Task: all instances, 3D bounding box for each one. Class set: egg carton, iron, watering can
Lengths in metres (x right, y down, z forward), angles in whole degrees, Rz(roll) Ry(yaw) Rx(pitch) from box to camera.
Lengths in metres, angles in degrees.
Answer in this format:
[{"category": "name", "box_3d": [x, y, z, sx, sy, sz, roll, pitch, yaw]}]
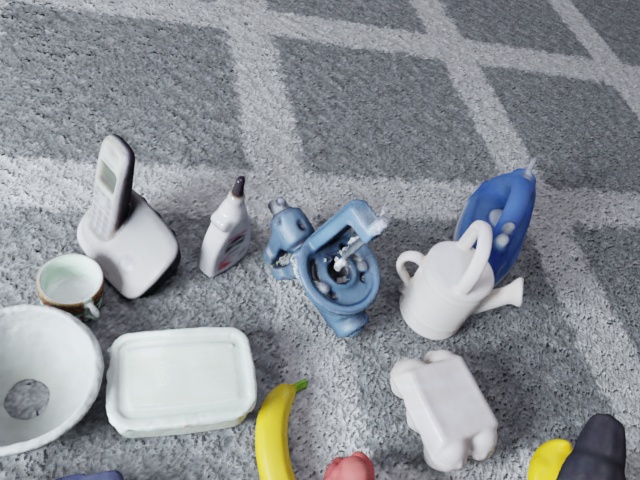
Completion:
[{"category": "egg carton", "box_3d": [0.158, 0.216, 0.735, 0.107, 0.069, 0.150, -10, 56, -26]}, {"category": "iron", "box_3d": [0.295, -0.023, 0.929, 0.118, 0.141, 0.259, 28, 49, 4]}, {"category": "watering can", "box_3d": [0.198, 0.051, 0.800, 0.173, 0.194, 0.101, 4, 51, -16]}]

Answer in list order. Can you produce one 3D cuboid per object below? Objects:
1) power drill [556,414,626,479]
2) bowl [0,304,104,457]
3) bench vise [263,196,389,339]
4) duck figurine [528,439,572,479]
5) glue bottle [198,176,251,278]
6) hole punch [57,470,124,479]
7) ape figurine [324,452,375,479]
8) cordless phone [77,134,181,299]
[{"category": "power drill", "box_3d": [0.231, 0.309, 0.593, 0.075, 0.208, 0.230, 28, 49, 5]}, {"category": "bowl", "box_3d": [-0.319, 0.157, 0.612, 0.168, 0.074, 0.167, 10, 50, -12]}, {"category": "bench vise", "box_3d": [0.001, 0.010, 0.747, 0.207, 0.219, 0.122, 33, 49, 9]}, {"category": "duck figurine", "box_3d": [0.312, 0.295, 0.714, 0.077, 0.086, 0.104, 19, 49, -4]}, {"category": "glue bottle", "box_3d": [-0.119, -0.022, 0.762, 0.037, 0.173, 0.078, 38, 50, 13]}, {"category": "hole punch", "box_3d": [-0.235, 0.271, 0.538, 0.109, 0.091, 0.101, -9, 56, -25]}, {"category": "ape figurine", "box_3d": [0.032, 0.268, 0.634, 0.078, 0.092, 0.076, -7, 55, -24]}, {"category": "cordless phone", "box_3d": [-0.238, -0.028, 0.718, 0.147, 0.185, 0.094, 42, 51, 16]}]
